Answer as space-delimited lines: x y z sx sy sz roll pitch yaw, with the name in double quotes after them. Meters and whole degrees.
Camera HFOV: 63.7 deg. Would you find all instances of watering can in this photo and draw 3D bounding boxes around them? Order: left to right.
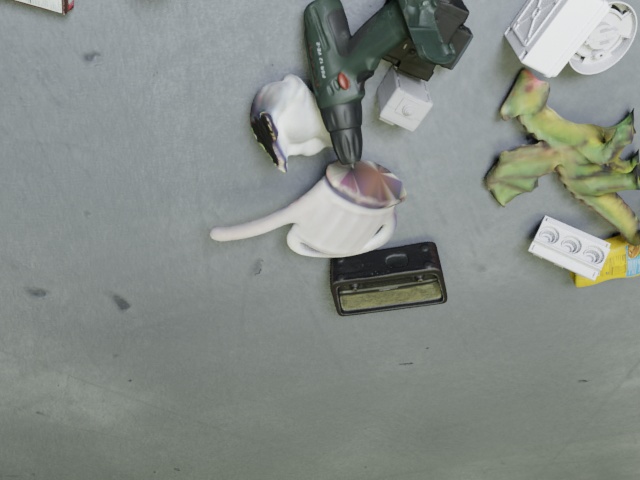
0.003 -0.045 0.898 0.347 0.106 0.219 5 137 -30 "watering can"

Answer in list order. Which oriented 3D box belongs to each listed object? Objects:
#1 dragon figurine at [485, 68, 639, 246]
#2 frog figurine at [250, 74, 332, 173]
0.411 -0.112 0.881 0.242 0.125 0.402 -5 132 30 "dragon figurine"
-0.024 -0.196 0.807 0.161 0.124 0.134 -33 124 -18 "frog figurine"
